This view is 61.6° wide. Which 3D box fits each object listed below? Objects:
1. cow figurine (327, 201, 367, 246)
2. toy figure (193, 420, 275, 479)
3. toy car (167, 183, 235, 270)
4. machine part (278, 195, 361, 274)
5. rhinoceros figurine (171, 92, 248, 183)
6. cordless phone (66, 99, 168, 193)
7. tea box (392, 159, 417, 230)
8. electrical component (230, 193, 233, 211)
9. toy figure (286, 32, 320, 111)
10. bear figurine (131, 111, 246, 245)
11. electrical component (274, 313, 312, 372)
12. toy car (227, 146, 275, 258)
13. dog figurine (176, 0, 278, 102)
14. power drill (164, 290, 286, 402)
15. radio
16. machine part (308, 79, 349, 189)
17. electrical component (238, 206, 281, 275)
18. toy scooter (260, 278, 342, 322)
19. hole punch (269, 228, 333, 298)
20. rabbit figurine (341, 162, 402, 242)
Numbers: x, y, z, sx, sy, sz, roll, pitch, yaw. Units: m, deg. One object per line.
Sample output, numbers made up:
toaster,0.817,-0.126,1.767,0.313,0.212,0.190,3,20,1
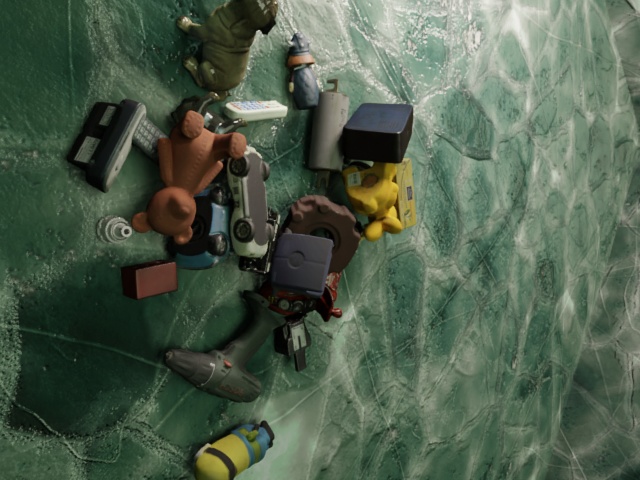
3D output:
cow figurine,0.060,-0.033,1.233,0.167,0.098,0.068,32,67,-40
toy figure,-0.166,0.418,1.055,0.180,0.089,0.082,-11,95,-42
toy car,-0.202,-0.018,0.976,0.102,0.109,0.161,40,51,-65
machine part,-0.002,-0.003,1.135,0.179,0.056,0.179,-3,112,-7
rhinoceros figurine,-0.186,-0.180,0.984,0.190,0.073,0.112,49,59,-36
cordless phone,-0.300,-0.128,0.880,0.184,0.089,0.146,47,60,-59
tea box,0.179,-0.115,1.346,0.068,0.098,0.169,-21,110,-42
electrical component,-0.160,-0.058,1.029,0.021,0.063,0.094,7,88,-38
toy figure,-0.039,-0.353,1.129,0.064,0.058,0.154,-18,102,-49
bear figurine,-0.218,-0.093,0.871,0.120,0.132,0.196,25,76,-35
electrical component,-0.058,0.222,1.174,0.075,0.048,0.119,-22,110,-42
toy car,-0.126,-0.069,0.956,0.073,0.056,0.201,6,77,-59
dog figurine,-0.142,-0.335,0.930,0.121,0.191,0.172,-40,122,-36
power drill,-0.166,0.201,1.037,0.231,0.086,0.207,50,58,-38
radio,0.134,-0.245,1.206,0.230,0.131,0.073,-61,153,-59
machine part,0.020,-0.234,1.185,0.079,0.079,0.243,7,90,-46
electrical component,-0.115,0.000,1.046,0.058,0.115,0.134,10,85,-1
toy scooter,-0.028,0.126,1.112,0.184,0.135,0.075,5,107,-32
hole punch,-0.035,0.047,1.040,0.116,0.092,0.142,13,78,-5
rabbit figurine,0.135,-0.076,1.203,0.173,0.122,0.162,58,15,-56
